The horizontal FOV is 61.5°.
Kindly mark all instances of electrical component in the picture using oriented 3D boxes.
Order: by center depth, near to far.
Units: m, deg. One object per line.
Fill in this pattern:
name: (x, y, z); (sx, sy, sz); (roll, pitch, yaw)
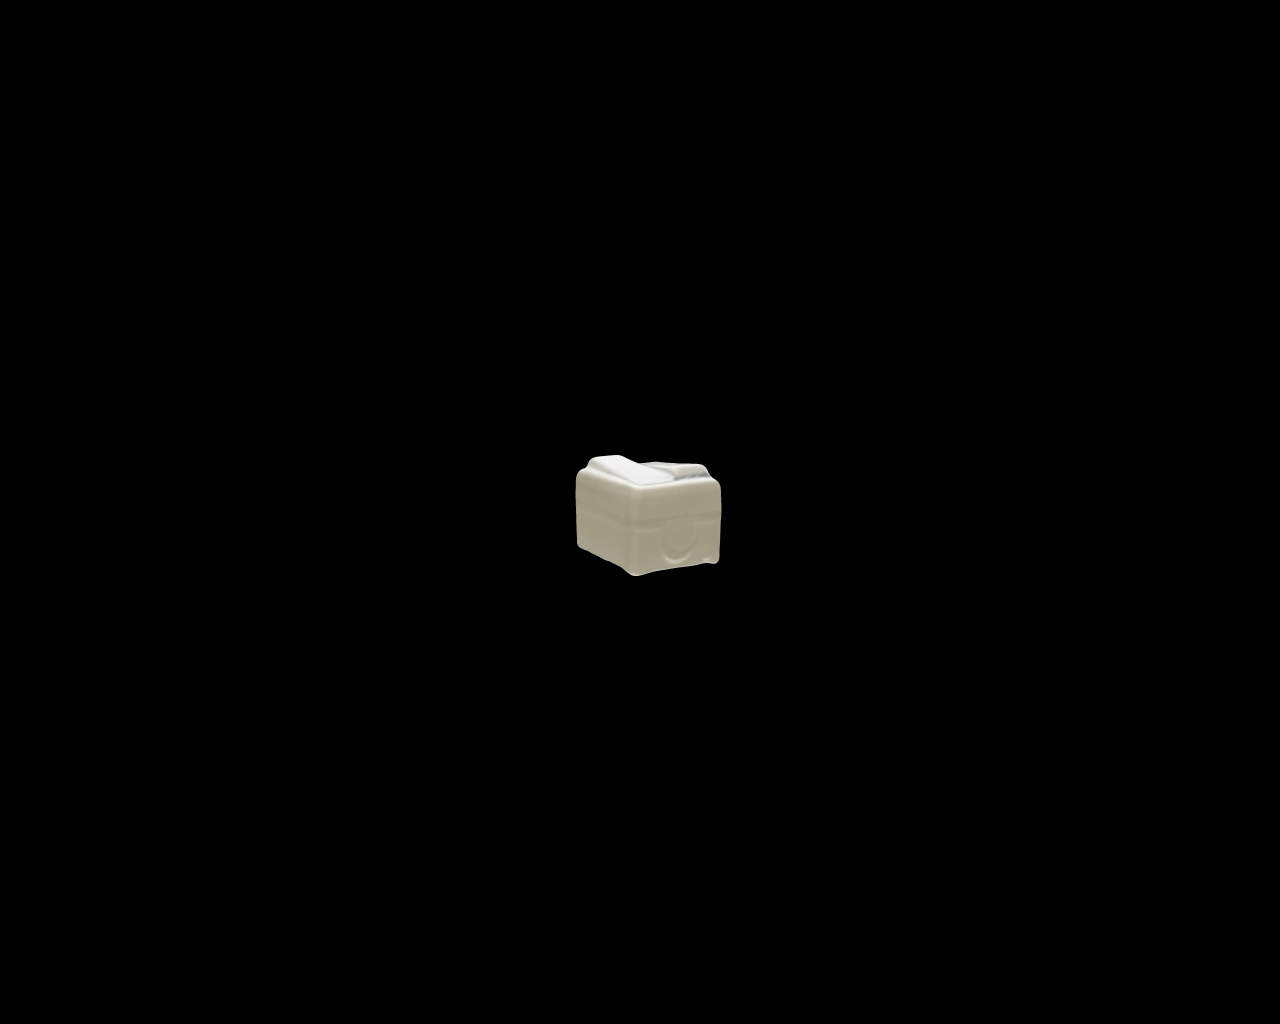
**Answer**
electrical component: (0.001, -0.003, 0.650); (0.062, 0.061, 0.096); (-6, 13, -27)
